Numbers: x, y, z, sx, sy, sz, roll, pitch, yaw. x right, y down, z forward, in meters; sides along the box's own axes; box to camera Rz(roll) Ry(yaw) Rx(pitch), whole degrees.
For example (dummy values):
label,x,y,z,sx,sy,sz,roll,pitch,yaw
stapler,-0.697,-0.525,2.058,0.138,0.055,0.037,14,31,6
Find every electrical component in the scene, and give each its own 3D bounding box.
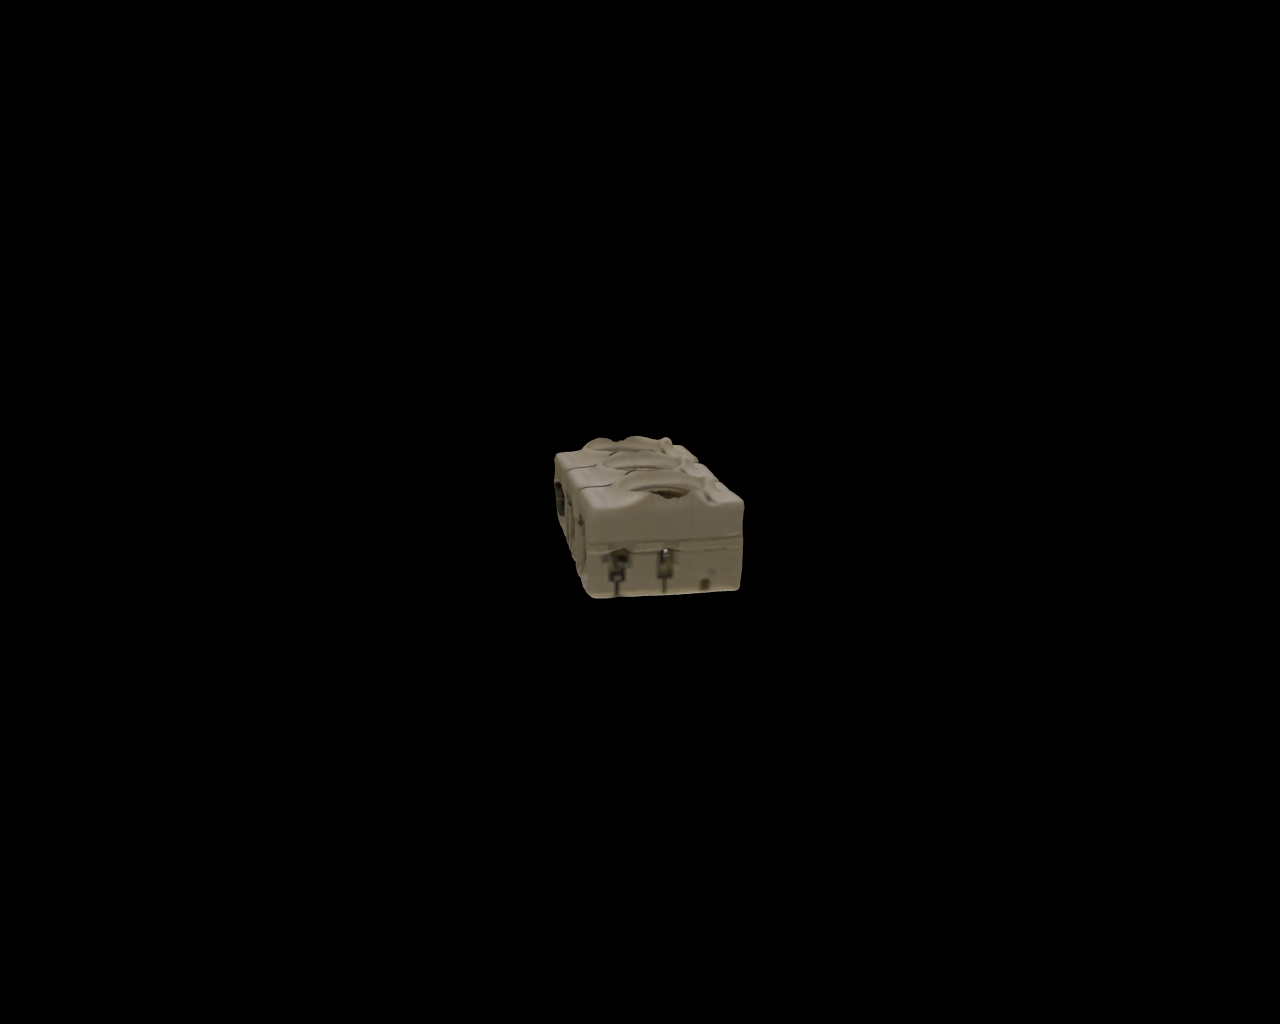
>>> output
label,x,y,z,sx,sy,sz,roll,pitch,yaw
electrical component,0.001,-0.003,0.650,0.089,0.061,0.150,-3,16,-11
